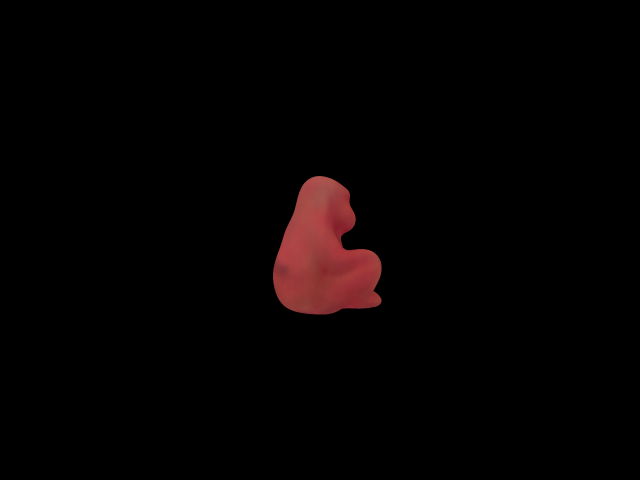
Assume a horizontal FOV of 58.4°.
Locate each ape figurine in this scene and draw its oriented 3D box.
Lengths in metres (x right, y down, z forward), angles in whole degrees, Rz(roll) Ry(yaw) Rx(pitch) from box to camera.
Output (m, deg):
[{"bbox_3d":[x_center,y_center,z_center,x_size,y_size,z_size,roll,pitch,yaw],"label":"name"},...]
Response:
[{"bbox_3d":[0.004,0.001,0.400,0.076,0.092,0.077,-5,15,-18],"label":"ape figurine"}]
